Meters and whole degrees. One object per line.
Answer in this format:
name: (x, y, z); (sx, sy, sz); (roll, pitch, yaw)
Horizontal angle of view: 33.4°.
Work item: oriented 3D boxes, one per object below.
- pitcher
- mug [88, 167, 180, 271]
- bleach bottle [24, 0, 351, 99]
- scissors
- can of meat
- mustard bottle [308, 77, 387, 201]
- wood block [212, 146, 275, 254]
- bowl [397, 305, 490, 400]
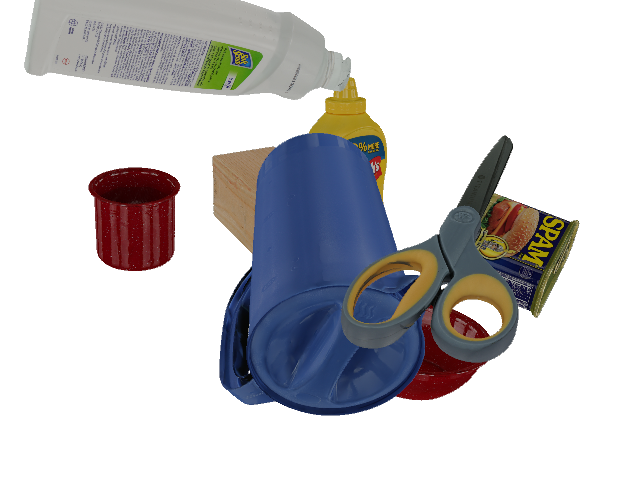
pitcher: (-0.005, 0.021, 0.884); (0.149, 0.145, 0.243); (3, 36, -7)
mug: (-0.195, -0.026, 1.122); (0.093, 0.081, 0.117); (-1, 28, -9)
bleach bottle: (-0.101, -0.154, 0.849); (0.250, 0.068, 0.103); (11, -31, -16)
scissors: (0.090, 0.002, 0.577); (0.096, 0.016, 0.201); (25, 45, 30)
can of meat: (0.178, 0.010, 0.976); (0.084, 0.057, 0.102); (22, 47, 18)
mustard bottle: (0.026, -0.068, 1.081); (0.096, 0.192, 0.058); (-13, 20, -36)
wood block: (-0.055, -0.039, 1.322); (0.090, 0.090, 0.206); (-10, 26, -24)
bowl: (0.099, 0.122, 1.135); (0.162, 0.055, 0.162); (5, 24, -2)
